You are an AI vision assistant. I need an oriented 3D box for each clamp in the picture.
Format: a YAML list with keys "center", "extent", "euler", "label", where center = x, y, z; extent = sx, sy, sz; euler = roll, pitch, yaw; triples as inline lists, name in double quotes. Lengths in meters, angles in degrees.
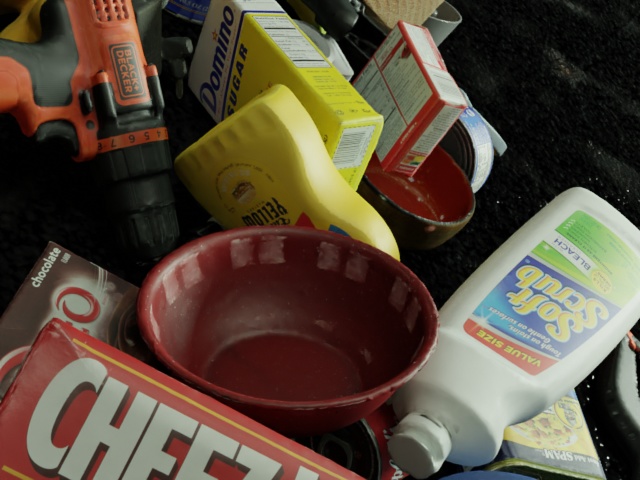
- center: [0.024, -0.176, 0.863]
  extent: [0.120, 0.039, 0.171]
  euler: [39, 14, -39]
  label: "clamp"
- center: [0.265, 0.161, 0.789]
  extent: [0.164, 0.036, 0.210]
  euler: [18, 42, -24]
  label: "clamp"

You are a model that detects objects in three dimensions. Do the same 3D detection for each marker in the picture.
- center: [-0.056, -0.018, 0.740]
  extent: [0.020, 0.020, 0.120]
  euler: [42, 37, 6]
  label: "marker"

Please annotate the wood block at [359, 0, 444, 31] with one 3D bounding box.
- center: [0.033, -0.270, 0.946]
  extent: [0.090, 0.091, 0.206]
  euler: [38, 8, -40]
  label: "wood block"

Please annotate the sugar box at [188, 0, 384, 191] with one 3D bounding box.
- center: [-0.031, -0.099, 0.760]
  extent: [0.048, 0.093, 0.176]
  euler: [-10, 46, -38]
  label: "sugar box"

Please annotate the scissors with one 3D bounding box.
- center: [0.107, -0.127, 0.912]
  extent: [0.096, 0.016, 0.201]
  euler: [45, 5, 34]
  label: "scissors"

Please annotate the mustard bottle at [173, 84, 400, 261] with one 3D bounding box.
- center: [-0.005, 0.001, 0.687]
  extent: [0.191, 0.096, 0.058]
  euler: [53, 37, -9]
  label: "mustard bottle"

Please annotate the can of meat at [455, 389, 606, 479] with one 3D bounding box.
- center: [0.132, 0.134, 0.698]
  extent: [0.102, 0.058, 0.084]
  euler: [16, 40, -25]
  label: "can of meat"

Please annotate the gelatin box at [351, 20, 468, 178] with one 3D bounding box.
- center: [0.061, -0.102, 0.768]
  extent: [0.030, 0.073, 0.089]
  euler: [9, 44, -34]
  label: "gelatin box"

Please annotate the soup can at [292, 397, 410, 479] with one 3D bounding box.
- center: [0.038, 0.109, 0.639]
  extent: [0.102, 0.069, 0.068]
  euler: [-18, 63, -48]
  label: "soup can"

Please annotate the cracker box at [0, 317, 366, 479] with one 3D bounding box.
- center: [-0.086, 0.162, 0.413]
  extent: [0.164, 0.072, 0.213]
  euler: [29, 66, -10]
  label: "cracker box"

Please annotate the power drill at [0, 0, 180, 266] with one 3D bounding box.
- center: [-0.176, -0.060, 0.623]
  extent: [0.187, 0.057, 0.184]
  euler: [-15, 93, -38]
  label: "power drill"

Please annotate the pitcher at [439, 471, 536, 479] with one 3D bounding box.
- center: [0.049, 0.229, 0.488]
  extent: [0.145, 0.149, 0.242]
  euler: [50, 40, -8]
  label: "pitcher"

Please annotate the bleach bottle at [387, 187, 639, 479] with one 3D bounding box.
- center: [0.123, 0.062, 0.641]
  extent: [0.102, 0.068, 0.250]
  euler: [45, 46, 7]
  label: "bleach bottle"

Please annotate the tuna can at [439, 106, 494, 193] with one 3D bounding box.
- center: [0.095, -0.070, 0.858]
  extent: [0.086, 0.086, 0.033]
  euler: [50, 38, 16]
  label: "tuna can"

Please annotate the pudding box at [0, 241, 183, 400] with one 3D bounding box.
- center: [-0.132, 0.065, 0.574]
  extent: [0.090, 0.039, 0.113]
  euler: [29, 38, -10]
  label: "pudding box"

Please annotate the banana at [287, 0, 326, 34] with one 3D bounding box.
- center: [-0.054, -0.251, 0.970]
  extent: [0.198, 0.037, 0.069]
  euler: [40, 38, 4]
  label: "banana"

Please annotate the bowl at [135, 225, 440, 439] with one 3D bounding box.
- center: [-0.019, 0.057, 0.580]
  extent: [0.162, 0.055, 0.162]
  euler: [4, 32, -3]
  label: "bowl"

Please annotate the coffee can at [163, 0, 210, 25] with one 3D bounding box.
- center: [-0.084, -0.262, 0.871]
  extent: [0.102, 0.140, 0.103]
  euler: [22, 40, -19]
  label: "coffee can"
